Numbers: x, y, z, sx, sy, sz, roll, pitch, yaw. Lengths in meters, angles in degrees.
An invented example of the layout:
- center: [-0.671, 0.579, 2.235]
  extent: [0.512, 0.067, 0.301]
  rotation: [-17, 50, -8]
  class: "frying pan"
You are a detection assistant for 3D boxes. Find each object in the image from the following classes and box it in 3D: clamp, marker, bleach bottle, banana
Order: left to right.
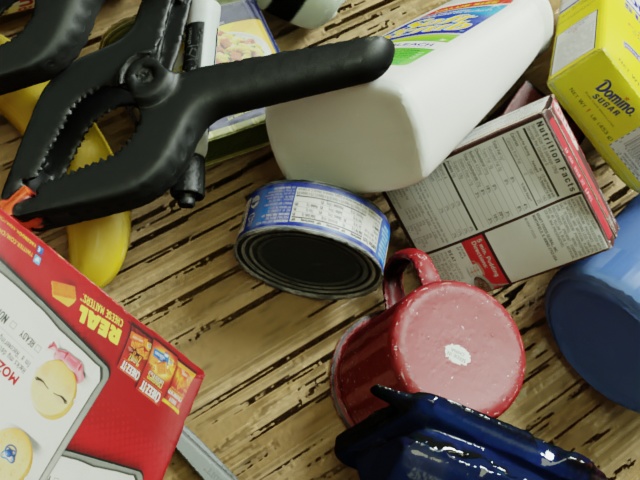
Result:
- center: [-0.155, -0.051, 0.596]
  extent: [0.069, 0.037, 0.198]
  rotation: [-23, 79, -26]
  class: "banana"
- center: [-0.130, -0.136, 0.556]
  extent: [0.120, 0.039, 0.171]
  rotation: [31, 89, 21]
  class: "clamp"
- center: [-0.075, -0.076, 0.555]
  extent: [0.165, 0.036, 0.210]
  rotation: [37, 82, 24]
  class: "clamp"
- center: [-0.068, -0.075, 0.585]
  extent: [0.020, 0.020, 0.121]
  rotation: [8, 72, -17]
  class: "marker"
- center: [0.074, -0.110, 0.661]
  extent: [0.250, 0.103, 0.068]
  rotation: [-43, 124, -48]
  class: "bleach bottle"

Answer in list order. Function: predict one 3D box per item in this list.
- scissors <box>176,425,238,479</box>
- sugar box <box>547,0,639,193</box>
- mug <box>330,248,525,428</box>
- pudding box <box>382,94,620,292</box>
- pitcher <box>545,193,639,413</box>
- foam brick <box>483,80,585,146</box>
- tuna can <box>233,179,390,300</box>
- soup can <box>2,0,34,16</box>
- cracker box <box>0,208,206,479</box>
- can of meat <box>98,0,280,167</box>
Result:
- center: [-0.035, 0.171, 0.564]
  extent: [0.201, 0.016, 0.096]
  rotation: [33, 62, -5]
  class: "scissors"
- center: [0.195, -0.113, 0.689]
  extent: [0.093, 0.048, 0.176]
  rotation: [47, 35, -16]
  class: "sugar box"
- center: [0.060, 0.061, 0.604]
  extent: [0.093, 0.082, 0.117]
  rotation: [-2, 70, -21]
  class: "mug"
- center: [0.104, -0.021, 0.623]
  extent: [0.090, 0.114, 0.039]
  rotation: [61, 28, -11]
  class: "pudding box"
- center: [0.263, 0.010, 0.681]
  extent: [0.242, 0.145, 0.149]
  rotation: [-36, 73, -24]
  class: "pitcher"
- center: [0.120, -0.052, 0.673]
  extent: [0.051, 0.078, 0.053]
  rotation: [38, 60, -2]
  class: "foam brick"
- center: [-0.004, 0.001, 0.602]
  extent: [0.086, 0.086, 0.033]
  rotation: [18, 63, -13]
  class: "tuna can"
- center: [-0.159, -0.173, 0.624]
  extent: [0.102, 0.069, 0.068]
  rotation: [-21, 78, -25]
  class: "soup can"
- center: [-0.158, 0.112, 0.472]
  extent: [0.164, 0.072, 0.213]
  rotation: [47, 54, -41]
  class: "cracker box"
- center: [-0.068, -0.093, 0.633]
  extent: [0.102, 0.058, 0.084]
  rotation: [-22, 80, -25]
  class: "can of meat"
